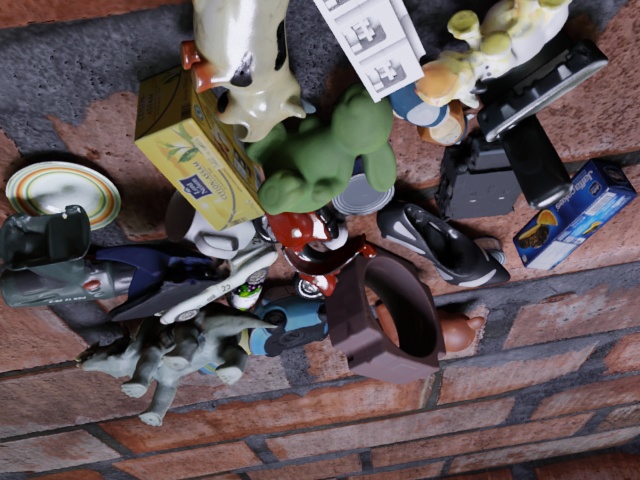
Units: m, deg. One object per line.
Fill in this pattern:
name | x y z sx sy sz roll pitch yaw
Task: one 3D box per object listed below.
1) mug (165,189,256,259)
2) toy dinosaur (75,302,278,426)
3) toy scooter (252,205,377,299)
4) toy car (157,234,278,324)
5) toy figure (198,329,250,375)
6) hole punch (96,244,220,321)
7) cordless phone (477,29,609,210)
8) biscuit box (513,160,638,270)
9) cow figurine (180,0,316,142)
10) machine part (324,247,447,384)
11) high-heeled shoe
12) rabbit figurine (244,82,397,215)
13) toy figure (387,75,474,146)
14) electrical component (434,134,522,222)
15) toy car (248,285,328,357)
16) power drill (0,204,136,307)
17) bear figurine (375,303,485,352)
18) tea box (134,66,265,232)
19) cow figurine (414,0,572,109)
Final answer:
mug | -0.135 -0.018 0.712 0.107 0.110 0.080 14 118 -42
toy dinosaur | -0.212 0.166 0.877 0.405 0.192 0.131 -26 124 20
toy scooter | -0.002 -0.002 0.739 0.135 0.075 0.183 -17 117 26
toy car | -0.158 0.049 0.781 0.202 0.073 0.056 -29 159 -5
toy figure | -0.180 0.203 1.008 0.082 0.089 0.180 15 136 -41
hole punch | -0.202 0.038 0.674 0.116 0.092 0.142 -23 168 12
cordless phone | 0.252 -0.130 0.577 0.146 0.184 0.088 -34 133 30
biscuit box | 0.392 -0.033 0.843 0.059 0.063 0.202 6 141 -20
cow figurine | -0.066 -0.182 0.515 0.127 0.086 0.194 -10 137 -20
machine part | 0.102 0.121 0.867 0.201 0.201 0.087 23 136 -37
high-heeled shoe | 0.197 0.003 0.801 0.249 0.086 0.145 17 163 -5
rabbit figurine | 0.023 -0.101 0.615 0.159 0.121 0.170 17 139 -42
toy figure | 0.130 -0.151 0.631 0.064 0.058 0.154 1 160 45
electrical component | 0.225 -0.087 0.736 0.115 0.058 0.134 -9 145 -4
toy car | -0.054 0.126 0.921 0.162 0.103 0.109 -14 145 -18
power drill | -0.323 0.028 0.729 0.232 0.086 0.207 -9 165 -12
bear figurine | 0.211 0.173 1.062 0.196 0.132 0.120 -19 149 -19
tea box | -0.129 -0.098 0.605 0.068 0.098 0.169 -20 141 12
cow figurine | 0.171 -0.193 0.548 0.167 0.068 0.098 -39 160 11
